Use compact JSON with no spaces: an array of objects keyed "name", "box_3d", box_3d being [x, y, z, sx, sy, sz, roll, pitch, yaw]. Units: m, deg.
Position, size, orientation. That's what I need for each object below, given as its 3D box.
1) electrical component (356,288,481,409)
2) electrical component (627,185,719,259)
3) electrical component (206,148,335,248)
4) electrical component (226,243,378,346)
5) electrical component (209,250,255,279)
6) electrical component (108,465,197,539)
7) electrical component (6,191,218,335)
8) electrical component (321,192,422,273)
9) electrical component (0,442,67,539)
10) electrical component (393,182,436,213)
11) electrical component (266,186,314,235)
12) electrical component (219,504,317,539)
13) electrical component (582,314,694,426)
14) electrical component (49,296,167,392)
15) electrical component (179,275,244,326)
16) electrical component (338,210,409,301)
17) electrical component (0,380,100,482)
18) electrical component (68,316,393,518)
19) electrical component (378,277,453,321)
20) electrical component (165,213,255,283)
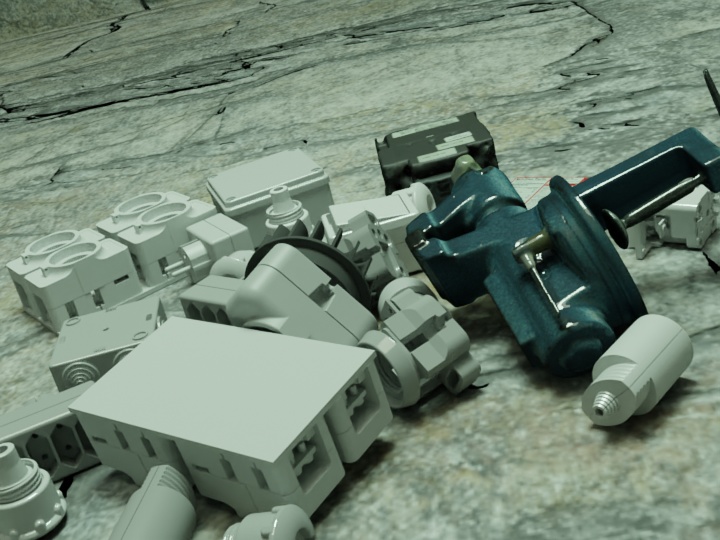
[{"name":"electrical component","box_3d":[0.034,0.058,0.730,0.057,0.058,0.078,-31,67,-28]},{"name":"electrical component","box_3d":[0.248,-0.045,0.856,0.064,0.042,0.081,6,32,37]},{"name":"electrical component","box_3d":[-0.091,-0.073,1.098,0.109,0.056,0.108,-20,24,-12]},{"name":"electrical component","box_3d":[-0.044,0.037,0.757,0.059,0.095,0.054,-52,6,-33]},{"name":"electrical component","box_3d":[-0.101,0.003,0.955,0.048,0.048,0.062,-4,20,23]},{"name":"electrical component","box_3d":[-0.121,0.151,0.640,0.043,0.043,0.081,-9,25,14]},{"name":"electrical component","box_3d":[-0.236,-0.015,1.050,0.186,0.060,0.105,-28,27,-27]},{"name":"electrical component","box_3d":[0.019,-0.030,0.934,0.096,0.061,0.061,-16,24,-3]},{"name":"electrical component","box_3d":[-0.222,0.142,0.696,0.048,0.062,0.048,-12,24,6]},{"name":"electrical component","box_3d":[0.037,-0.052,0.994,0.062,0.048,0.048,-13,23,22]},{"name":"electrical component","box_3d":[-0.070,-0.049,1.025,0.048,0.062,0.048,-12,24,6]},{"name":"electrical component","box_3d":[-0.057,0.156,0.594,0.062,0.048,0.048,-12,23,24]},{"name":"electrical component","box_3d":[0.167,0.066,0.660,0.043,0.043,0.081,8,33,42]},{"name":"electrical component","box_3d":[-0.196,0.067,0.862,0.100,0.048,0.099,-15,24,0]},{"name":"electrical component","box_3d":[-0.096,0.027,0.892,0.066,0.047,0.077,7,32,40]},{"name":"electrical component","box_3d":[0.000,0.000,0.872,0.057,0.078,0.058,-30,-17,16]},{"name":"electrical component","box_3d":[-0.225,0.114,0.778,0.083,0.047,0.076,-21,25,-14]},{"name":"electrical component","box_3d":[-0.084,0.095,0.706,0.186,0.060,0.105,6,37,38]},{"name":"electrical component","box_3d":[0.040,0.034,0.802,0.045,0.045,0.055,-19,24,-8]},{"name":"electrical component","box_3d":[-0.145,-0.012,1.007,0.077,0.047,0.066,-25,26,-22]}]
